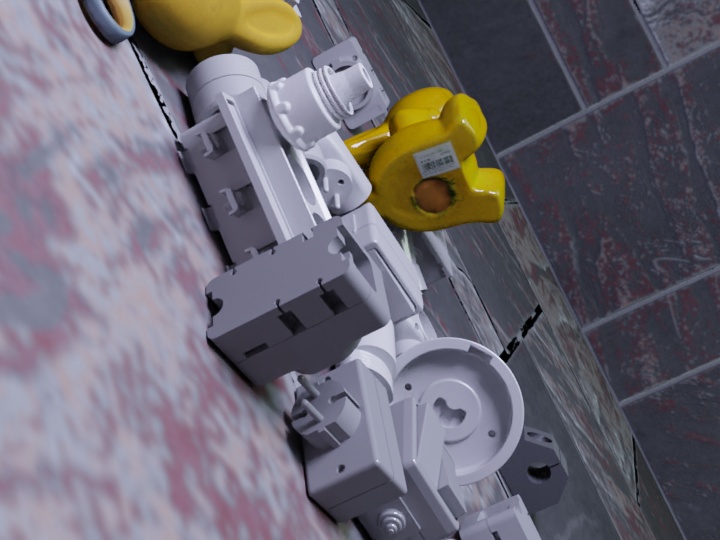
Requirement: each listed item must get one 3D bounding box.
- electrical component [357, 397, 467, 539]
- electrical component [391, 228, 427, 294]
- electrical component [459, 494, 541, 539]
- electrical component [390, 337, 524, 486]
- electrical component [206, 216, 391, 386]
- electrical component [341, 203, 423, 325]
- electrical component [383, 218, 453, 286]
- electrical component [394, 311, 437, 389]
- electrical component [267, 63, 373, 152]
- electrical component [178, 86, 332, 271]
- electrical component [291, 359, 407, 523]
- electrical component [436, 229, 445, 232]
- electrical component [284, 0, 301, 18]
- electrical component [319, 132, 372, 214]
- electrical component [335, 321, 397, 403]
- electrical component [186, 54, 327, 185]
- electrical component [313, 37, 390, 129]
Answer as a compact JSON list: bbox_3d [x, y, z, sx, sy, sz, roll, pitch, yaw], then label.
[{"bbox_3d":[0.029,0.134,0.687,0.061,0.061,0.096,58,14,-19],"label":"electrical component"},{"bbox_3d":[0.038,-0.003,1.022,0.065,0.044,0.044,70,14,8],"label":"electrical component"},{"bbox_3d":[0.117,0.232,0.843,0.089,0.056,0.050,64,13,3],"label":"electrical component"},{"bbox_3d":[0.068,0.103,0.806,0.108,0.108,0.060,65,7,5],"label":"electrical component"},{"bbox_3d":[-0.033,0.021,0.606,0.055,0.089,0.050,53,17,-38],"label":"electrical component"},{"bbox_3d":[0.000,0.000,0.828,0.096,0.062,0.061,55,16,-32],"label":"electrical component"},{"bbox_3d":[0.051,-0.037,1.114,0.099,0.048,0.099,55,16,-30],"label":"electrical component"},{"bbox_3d":[0.039,0.069,0.882,0.077,0.044,0.079,56,16,-29],"label":"electrical component"},{"bbox_3d":[-0.023,-0.105,0.661,0.048,0.062,0.048,57,16,-25],"label":"electrical component"},{"bbox_3d":[-0.061,-0.044,0.678,0.121,0.063,0.079,66,14,11],"label":"electrical component"},{"bbox_3d":[-0.015,0.090,0.635,0.075,0.047,0.083,51,18,-39],"label":"electrical component"},{"bbox_3d":[0.079,-0.095,1.107,0.055,0.050,0.089,50,19,-46],"label":"electrical component"},{"bbox_3d":[-0.092,-0.249,0.962,0.050,0.056,0.089,66,14,11],"label":"electrical component"},{"bbox_3d":[-0.026,-0.080,0.921,0.077,0.043,0.079,55,16,-32],"label":"electrical component"},{"bbox_3d":[0.004,0.065,0.761,0.043,0.043,0.081,57,16,-26],"label":"electrical component"},{"bbox_3d":[-0.076,-0.113,0.776,0.138,0.052,0.073,42,25,-57],"label":"electrical component"},{"bbox_3d":[-0.009,-0.210,1.208,0.089,0.050,0.055,60,14,-12],"label":"electrical component"}]
